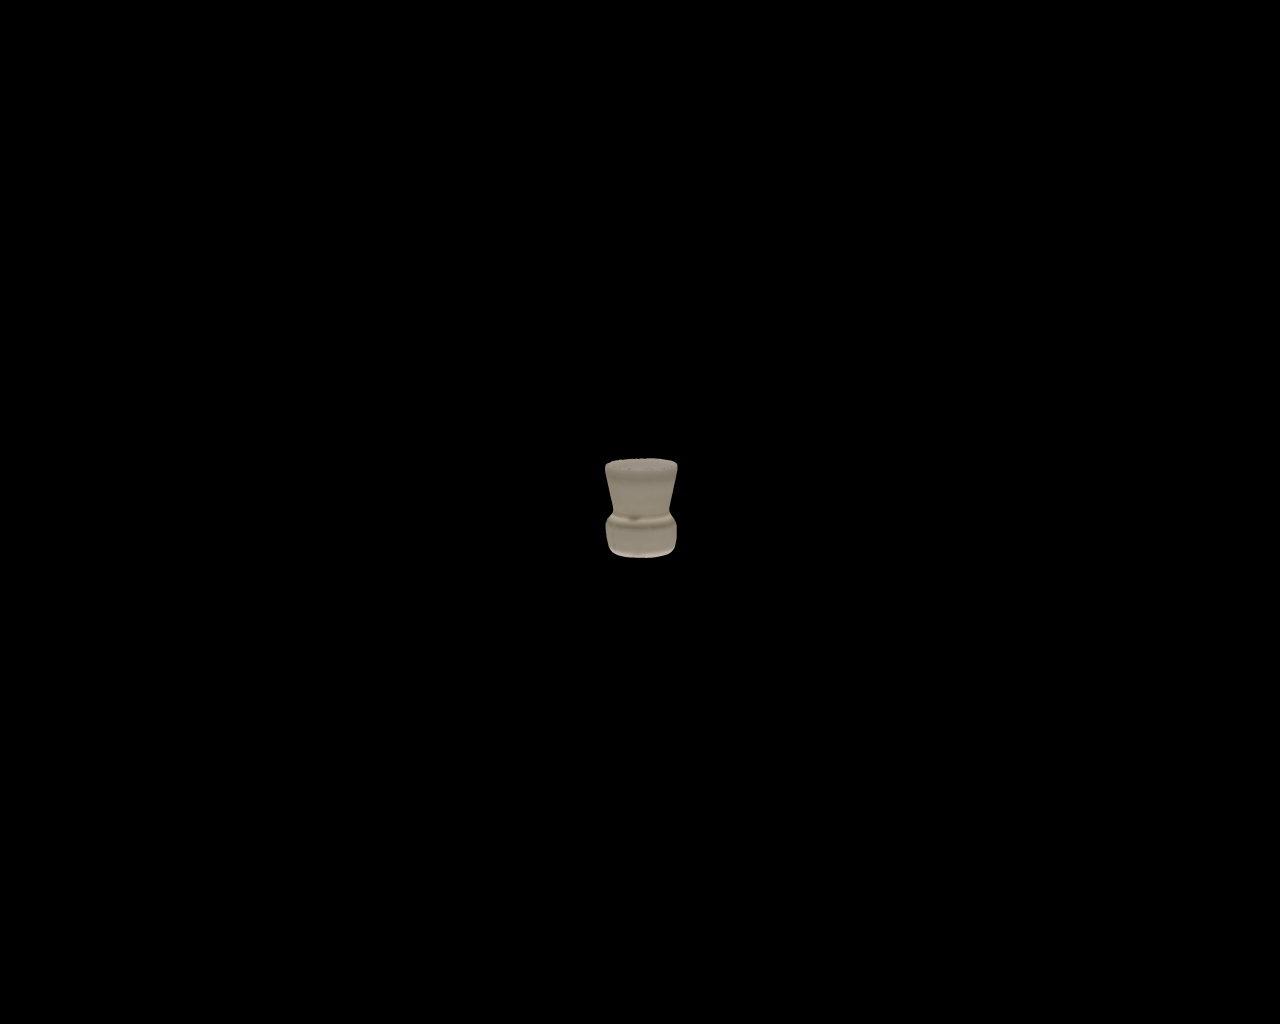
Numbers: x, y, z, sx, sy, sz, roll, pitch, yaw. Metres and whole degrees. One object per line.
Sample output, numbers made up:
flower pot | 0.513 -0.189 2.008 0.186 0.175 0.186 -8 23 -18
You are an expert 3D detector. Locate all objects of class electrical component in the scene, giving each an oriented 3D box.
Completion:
electrical component | 0.001 -0.003 0.650 0.045 0.055 0.045 0 11 0
